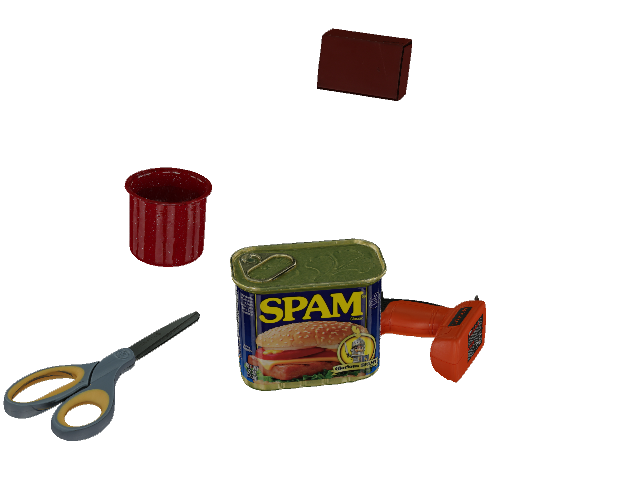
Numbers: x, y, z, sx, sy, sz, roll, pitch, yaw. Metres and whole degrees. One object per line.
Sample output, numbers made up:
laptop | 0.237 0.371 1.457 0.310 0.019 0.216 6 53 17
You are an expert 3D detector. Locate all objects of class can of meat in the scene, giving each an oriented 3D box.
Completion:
can of meat | -0.008 0.051 0.722 0.102 0.084 0.057 -4 28 -7

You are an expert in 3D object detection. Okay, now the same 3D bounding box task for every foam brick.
foam brick | 0.040 -0.161 0.977 0.078 0.051 0.053 10 19 11

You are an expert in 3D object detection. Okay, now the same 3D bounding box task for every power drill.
power drill | 0.066 0.093 1.112 0.188 0.057 0.184 11 28 25

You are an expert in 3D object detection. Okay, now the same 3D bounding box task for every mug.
mug | -0.171 -0.029 1.168 0.093 0.081 0.117 -8 31 -25

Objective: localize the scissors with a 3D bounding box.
scissors | -0.162 0.113 0.891 0.201 0.016 0.096 -18 38 -34
